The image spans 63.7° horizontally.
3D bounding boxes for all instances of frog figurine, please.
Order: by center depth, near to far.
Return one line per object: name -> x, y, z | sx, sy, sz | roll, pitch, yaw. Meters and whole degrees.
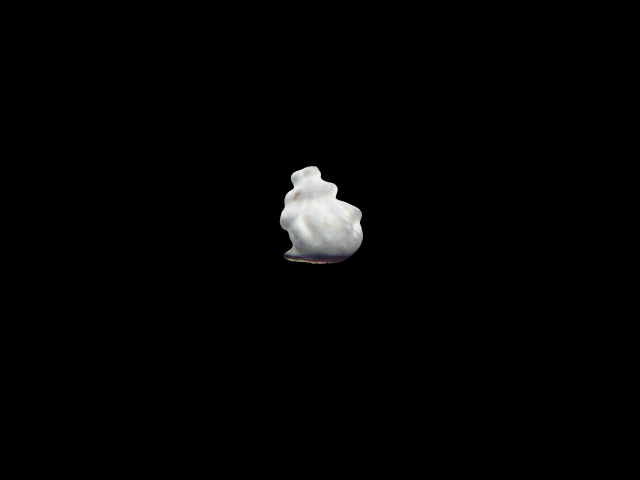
frog figurine -> 0.003, -0.043, 0.850 | 0.137, 0.159, 0.123 | 0, 3, -4
